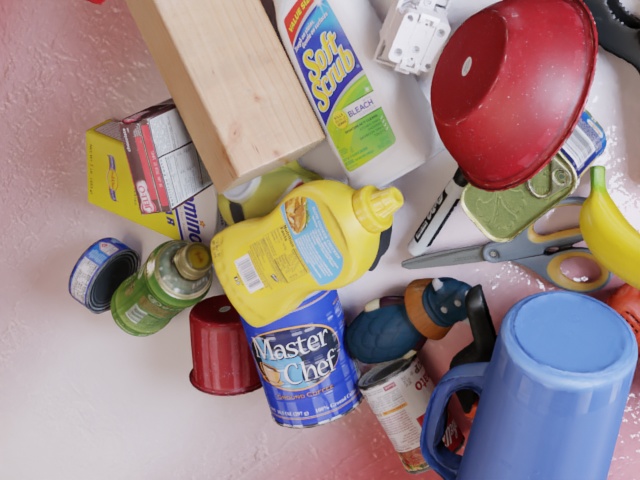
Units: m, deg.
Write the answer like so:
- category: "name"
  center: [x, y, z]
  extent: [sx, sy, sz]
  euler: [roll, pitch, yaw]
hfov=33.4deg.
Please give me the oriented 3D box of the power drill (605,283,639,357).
- category: "power drill"
  center: [0.336, 0.071, 0.824]
  extent: [0.184, 0.057, 0.188]
  euler: [45, 133, 8]

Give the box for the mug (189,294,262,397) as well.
- category: "mug"
  center: [-0.086, 0.110, 1.150]
  extent: [0.117, 0.093, 0.081]
  euler: [-1, 113, 4]

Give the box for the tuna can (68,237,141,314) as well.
- category: "tuna can"
  center: [-0.247, 0.040, 1.224]
  extent: [0.034, 0.086, 0.086]
  euler: [32, 130, 20]

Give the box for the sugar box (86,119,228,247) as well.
- category: "sugar box"
  center: [-0.170, -0.056, 1.138]
  extent: [0.176, 0.048, 0.093]
  euler: [23, 126, 26]

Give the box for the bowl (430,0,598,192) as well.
- category: "bowl"
  center: [0.132, -0.120, 0.802]
  extent: [0.055, 0.162, 0.162]
  euler: [19, 140, -26]

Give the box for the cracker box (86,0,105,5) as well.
- category: "cracker box"
  center: [-0.171, -0.332, 0.888]
  extent: [0.164, 0.072, 0.214]
  euler: [-30, 57, 43]

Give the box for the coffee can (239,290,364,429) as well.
- category: "coffee can"
  center: [-0.020, 0.104, 1.078]
  extent: [0.103, 0.102, 0.140]
  euler: [-1, 115, 37]

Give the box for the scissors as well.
- category: "scissors"
  center: [0.171, 0.024, 0.941]
  extent: [0.202, 0.016, 0.096]
  euler: [-28, 100, 39]

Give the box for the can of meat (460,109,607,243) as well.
- category: "can of meat"
  center: [0.173, -0.055, 0.855]
  extent: [0.057, 0.083, 0.102]
  euler: [49, 133, 3]

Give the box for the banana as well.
- category: "banana"
  center: [0.258, 0.010, 0.801]
  extent: [0.198, 0.037, 0.070]
  euler: [39, 124, 47]

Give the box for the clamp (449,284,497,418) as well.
- category: "clamp"
  center: [0.176, 0.105, 0.965]
  extent: [0.120, 0.039, 0.171]
  euler: [11, 139, 1]

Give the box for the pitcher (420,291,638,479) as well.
- category: "pitcher"
  center: [0.181, 0.159, 0.913]
  extent: [0.145, 0.149, 0.243]
  euler: [-111, 18, -46]

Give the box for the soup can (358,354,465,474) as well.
- category: "soup can"
  center: [0.090, 0.170, 1.058]
  extent: [0.069, 0.068, 0.102]
  euler: [-25, 98, 43]

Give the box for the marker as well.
- category: "marker"
  center: [0.112, -0.030, 0.960]
  extent: [0.020, 0.020, 0.121]
  euler: [40, 132, 12]

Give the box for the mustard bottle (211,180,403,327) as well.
- category: "mustard bottle"
  center: [-0.006, 0.001, 0.938]
  extent: [0.192, 0.058, 0.096]
  euler: [-28, 85, 34]

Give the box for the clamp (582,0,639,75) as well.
- category: "clamp"
  center: [0.262, -0.152, 0.766]
  extent: [0.165, 0.036, 0.210]
  euler: [-31, 93, 43]

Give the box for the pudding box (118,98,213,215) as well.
- category: "pudding box"
  center: [-0.139, -0.083, 1.008]
  extent: [0.039, 0.113, 0.090]
  euler: [-3, 108, 25]

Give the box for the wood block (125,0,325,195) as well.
- category: "wood block"
  center: [-0.088, -0.158, 0.955]
  extent: [0.206, 0.090, 0.091]
  euler: [64, 160, 0]

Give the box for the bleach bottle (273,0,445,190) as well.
- category: "bleach bottle"
  center: [0.011, -0.167, 0.930]
  extent: [0.103, 0.068, 0.251]
  euler: [-28, 94, 43]
